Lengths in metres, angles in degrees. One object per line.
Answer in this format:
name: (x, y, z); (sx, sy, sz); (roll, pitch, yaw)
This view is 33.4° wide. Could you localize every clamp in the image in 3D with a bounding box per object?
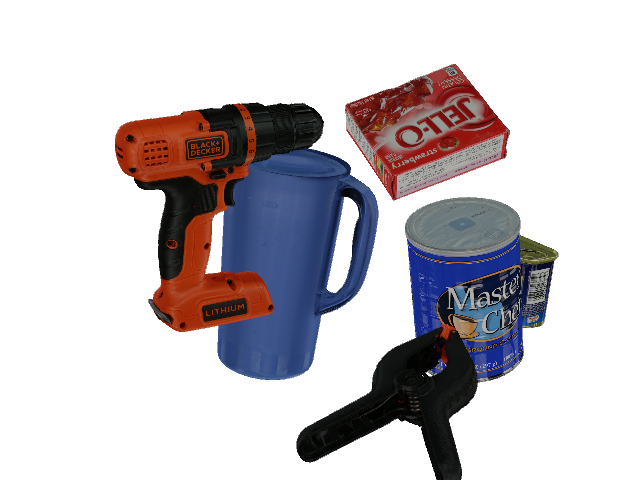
clamp: (0.075, 0.121, 0.781); (0.120, 0.039, 0.171); (19, 40, 29)

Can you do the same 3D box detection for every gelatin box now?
gelatin box: (0.071, -0.075, 0.722); (0.089, 0.073, 0.030); (-22, -36, -12)

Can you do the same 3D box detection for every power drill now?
power drill: (-0.081, -0.024, 0.918); (0.184, 0.188, 0.057); (-10, 21, -24)

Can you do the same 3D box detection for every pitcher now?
pitcher: (-0.038, 0.025, 1.152); (0.144, 0.243, 0.149); (0, 19, -23)

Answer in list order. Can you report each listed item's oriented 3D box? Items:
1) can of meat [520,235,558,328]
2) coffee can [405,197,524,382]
can of meat: (0.209, 0.042, 1.186); (0.057, 0.084, 0.102); (-9, 23, -36)
coffee can: (0.134, 0.045, 0.984); (0.103, 0.140, 0.103); (-6, 28, 3)
